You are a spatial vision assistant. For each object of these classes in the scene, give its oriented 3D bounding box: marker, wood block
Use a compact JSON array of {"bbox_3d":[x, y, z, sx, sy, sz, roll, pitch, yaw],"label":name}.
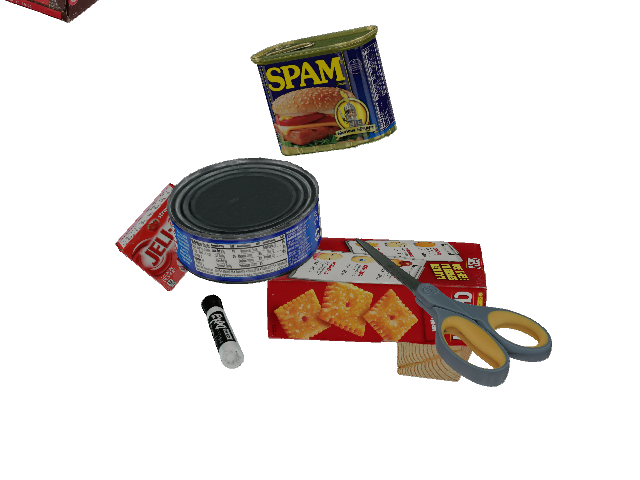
[{"bbox_3d":[-0.086,0.076,0.924,0.020,0.020,0.121,0,19,-15],"label":"marker"},{"bbox_3d":[0.180,0.118,1.557,0.091,0.090,0.205,5,20,17],"label":"wood block"}]

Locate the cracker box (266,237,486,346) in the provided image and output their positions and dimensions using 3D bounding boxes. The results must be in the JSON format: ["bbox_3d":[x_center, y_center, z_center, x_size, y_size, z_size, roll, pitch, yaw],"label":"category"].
[{"bbox_3d":[0.061,0.052,1.112,0.214,0.072,0.164,3,16,6],"label":"cracker box"}]

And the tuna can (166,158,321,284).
[{"bbox_3d":[-0.042,-0.012,0.604,0.086,0.034,0.086,-4,33,2],"label":"tuna can"}]

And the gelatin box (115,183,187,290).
[{"bbox_3d":[-0.158,-0.003,1.122,0.073,0.089,0.030,43,-5,-29],"label":"gelatin box"}]

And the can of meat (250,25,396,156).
[{"bbox_3d":[0.004,-0.118,0.850,0.102,0.084,0.057,-4,21,30],"label":"can of meat"}]

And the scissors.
[{"bbox_3d":[0.104,0.046,0.825,0.096,0.016,0.202,-4,31,-19],"label":"scissors"}]

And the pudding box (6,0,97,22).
[{"bbox_3d":[-0.201,-0.213,0.801,0.090,0.039,0.113,21,37,8],"label":"pudding box"}]
